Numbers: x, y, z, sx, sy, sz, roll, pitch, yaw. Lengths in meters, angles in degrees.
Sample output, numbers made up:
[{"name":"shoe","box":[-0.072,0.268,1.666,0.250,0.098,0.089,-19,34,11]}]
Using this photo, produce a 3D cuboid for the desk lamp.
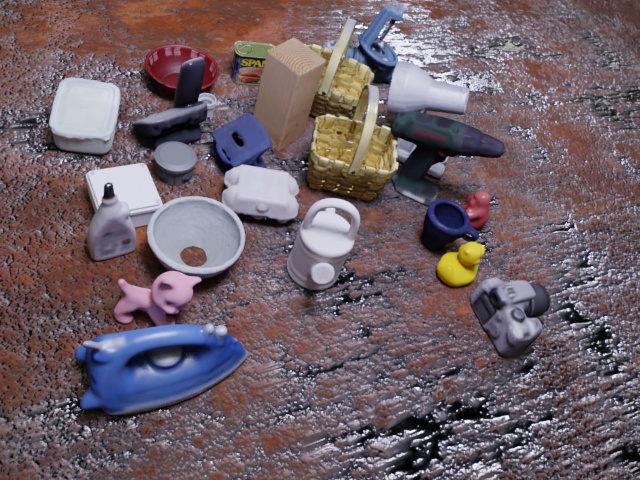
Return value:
[{"name":"desk lamp","box":[0.232,-0.279,1.293,0.203,0.213,0.118,24,50,1]}]

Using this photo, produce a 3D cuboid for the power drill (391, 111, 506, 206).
[{"name":"power drill","box":[0.247,-0.175,1.220,0.229,0.208,0.076,25,50,1]}]

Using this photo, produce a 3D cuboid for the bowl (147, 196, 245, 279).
[{"name":"bowl","box":[-0.219,0.007,1.007,0.168,0.074,0.167,9,51,-12]}]

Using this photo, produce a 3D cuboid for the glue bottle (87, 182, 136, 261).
[{"name":"glue bottle","box":[-0.340,-0.034,0.933,0.078,0.173,0.037,-16,60,-28]}]

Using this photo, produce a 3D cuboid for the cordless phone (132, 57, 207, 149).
[{"name":"cordless phone","box":[-0.292,-0.277,1.132,0.094,0.185,0.148,44,53,17]}]

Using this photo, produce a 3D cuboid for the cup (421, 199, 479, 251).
[{"name":"cup","box":[0.260,-0.016,1.175,0.117,0.095,0.092,32,50,7]}]

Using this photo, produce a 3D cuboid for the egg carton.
[{"name":"egg carton","box":[-0.115,-0.088,1.120,0.150,0.069,0.107,8,51,-13]}]

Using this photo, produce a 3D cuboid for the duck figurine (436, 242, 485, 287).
[{"name":"duck figurine","box":[0.288,0.041,1.146,0.105,0.086,0.077,-24,64,-32]}]

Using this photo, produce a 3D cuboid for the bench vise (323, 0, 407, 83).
[{"name":"bench vise","box":[0.121,-0.480,1.408,0.208,0.219,0.121,-19,61,-30]}]

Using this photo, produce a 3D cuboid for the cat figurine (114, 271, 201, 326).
[{"name":"cat figurine","box":[-0.257,0.085,0.906,0.128,0.117,0.067,10,51,-11]}]

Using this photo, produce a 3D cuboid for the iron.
[{"name":"iron","box":[-0.221,0.163,0.841,0.259,0.141,0.118,-8,56,-24]}]

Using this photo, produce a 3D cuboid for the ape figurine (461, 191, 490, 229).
[{"name":"ape figurine","box":[0.340,-0.072,1.248,0.076,0.092,0.078,43,52,16]}]

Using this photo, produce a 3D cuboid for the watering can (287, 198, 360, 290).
[{"name":"watering can","box":[0.011,0.004,1.010,0.101,0.194,0.172,-4,55,-21]}]

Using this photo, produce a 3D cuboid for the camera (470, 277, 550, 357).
[{"name":"camera","box":[0.385,0.132,1.099,0.137,0.101,0.143,-8,56,-24]}]

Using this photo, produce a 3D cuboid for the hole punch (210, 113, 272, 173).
[{"name":"hole punch","box":[-0.163,-0.193,1.172,0.101,0.091,0.108,-20,62,-30]}]
